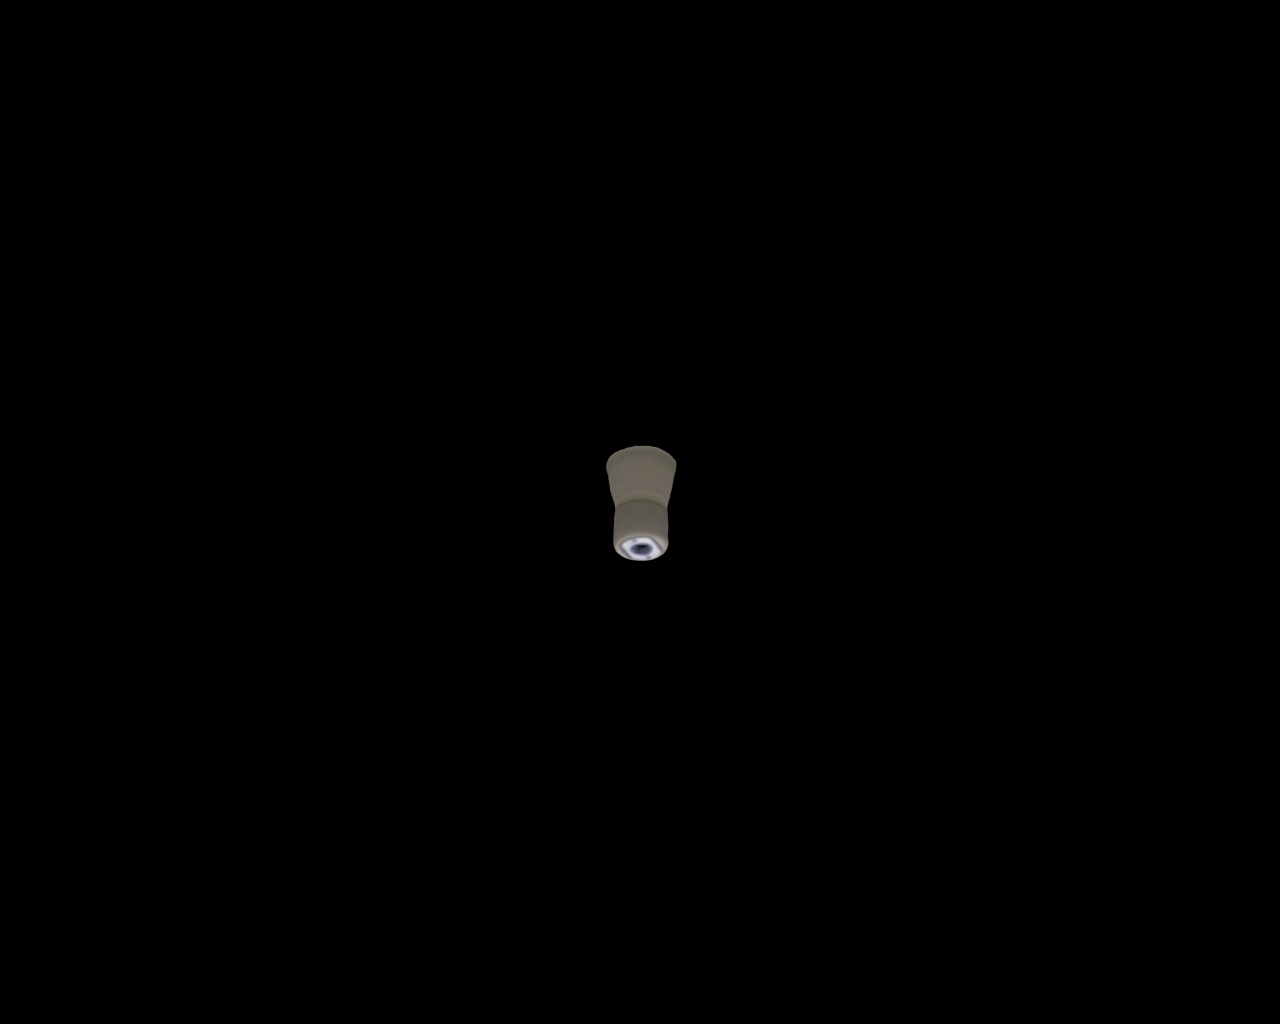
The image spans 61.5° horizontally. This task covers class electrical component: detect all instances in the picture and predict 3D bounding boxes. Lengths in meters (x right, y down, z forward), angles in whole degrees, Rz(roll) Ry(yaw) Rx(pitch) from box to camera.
[{"bbox_3d":[0.001,-0.003,0.650,0.044,0.065,0.044,0,-34,0],"label":"electrical component"}]
